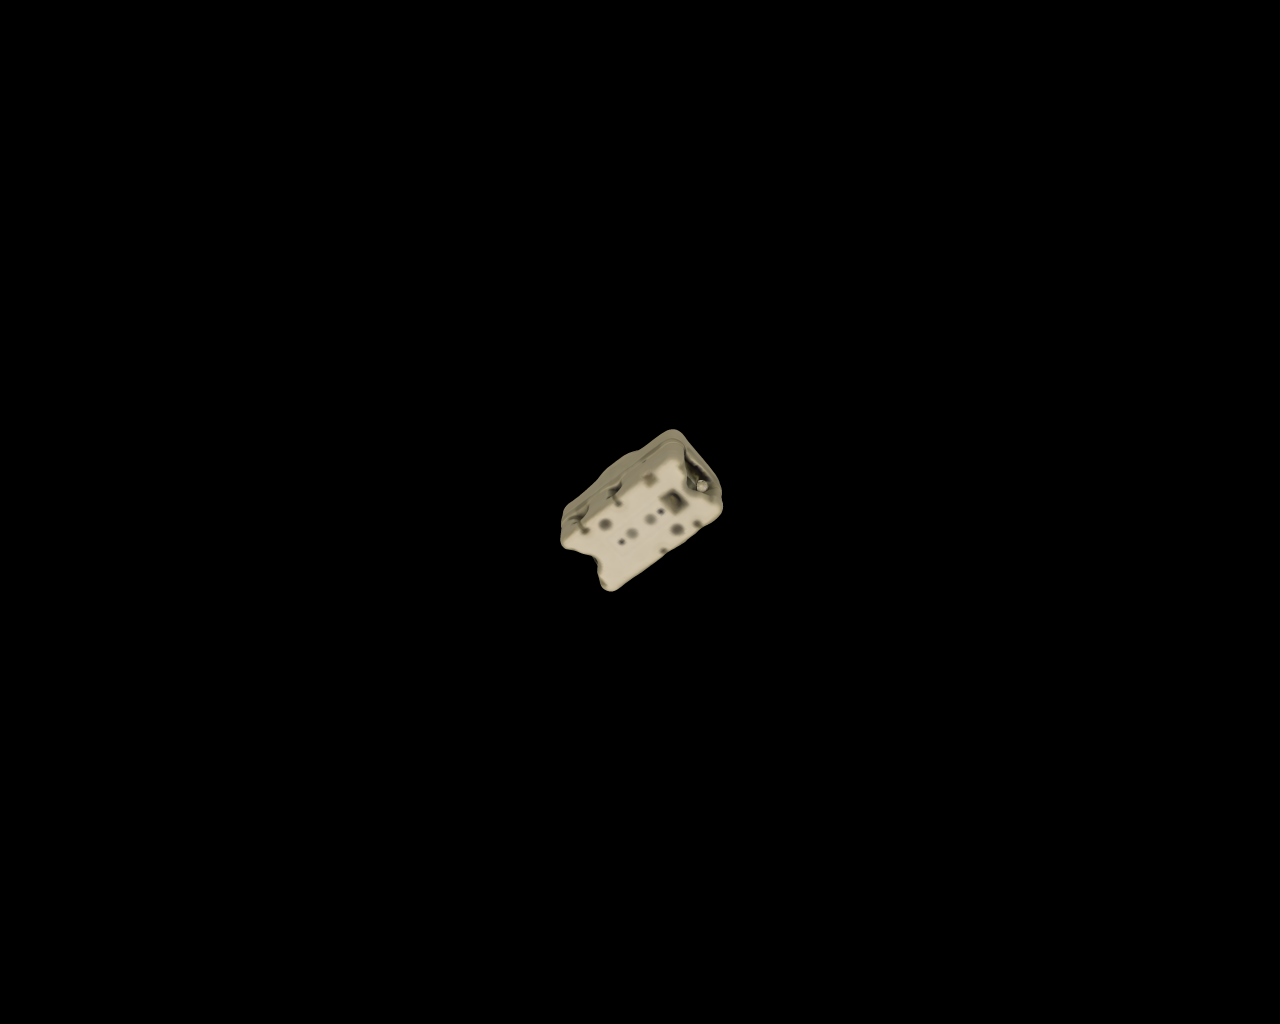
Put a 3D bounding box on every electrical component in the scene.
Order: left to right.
[{"bbox_3d":[0.001,-0.003,0.650,0.089,0.050,0.056,-36,19,15],"label":"electrical component"}]
